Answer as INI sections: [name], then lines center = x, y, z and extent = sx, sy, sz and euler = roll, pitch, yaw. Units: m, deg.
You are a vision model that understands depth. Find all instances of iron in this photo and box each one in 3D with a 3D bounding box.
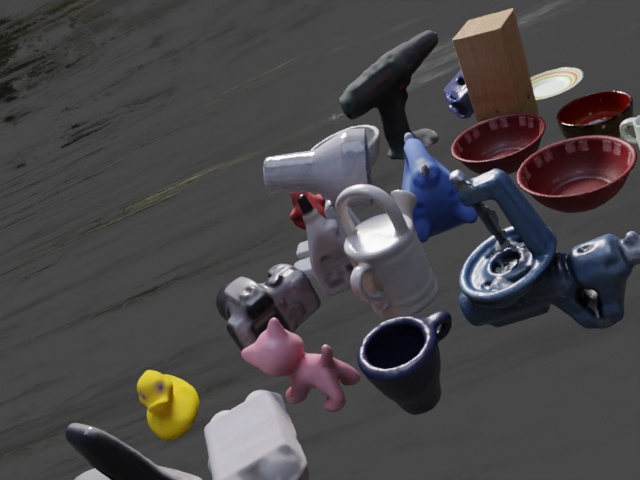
[iron]
center = 0.171, -0.108, 0.945
extent = 0.118, 0.142, 0.258
euler = -22, 29, 9

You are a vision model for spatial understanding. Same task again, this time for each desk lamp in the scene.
[desk lamp]
center = 0.012, -0.060, 0.922
extent = 0.203, 0.214, 0.118
euler = -18, 30, 16

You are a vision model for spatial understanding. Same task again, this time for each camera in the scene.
[camera]
center = -0.098, 0.092, 0.886
extent = 0.143, 0.101, 0.136
euler = -40, 31, -22

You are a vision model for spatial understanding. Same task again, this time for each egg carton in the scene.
[egg carton]
center = -0.074, 0.243, 0.656
extent = 0.107, 0.069, 0.150
euler = -30, 29, -5

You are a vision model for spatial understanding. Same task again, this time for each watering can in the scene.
[watering can]
center = 0.086, 0.001, 0.784
extent = 0.100, 0.194, 0.173
euler = -15, 31, 21

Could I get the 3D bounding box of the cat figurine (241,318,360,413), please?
[cat figurine]
center = -0.029, 0.149, 0.720
extent = 0.127, 0.118, 0.067
euler = -4, 37, 36

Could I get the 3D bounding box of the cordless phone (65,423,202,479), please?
[cordless phone]
center = -0.233, 0.256, 0.647
extent = 0.147, 0.185, 0.094
euler = -6, 35, 33

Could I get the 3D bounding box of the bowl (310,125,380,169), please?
[bowl]
center = 0.059, -0.170, 1.205
extent = 0.167, 0.075, 0.167
euler = -20, 30, 12

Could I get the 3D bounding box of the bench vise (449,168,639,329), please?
[bench vise]
center = 0.238, -0.002, 0.635
extent = 0.207, 0.220, 0.121
euler = -20, 30, 13

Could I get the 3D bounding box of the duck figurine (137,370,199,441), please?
[duck figurine]
center = -0.221, 0.217, 0.802
extent = 0.077, 0.086, 0.104
euler = -29, 29, -3

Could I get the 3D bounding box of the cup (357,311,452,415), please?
[cup]
center = 0.109, 0.140, 0.643
extent = 0.118, 0.095, 0.091
euler = -35, 30, -13

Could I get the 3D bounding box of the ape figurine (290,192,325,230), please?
[ape figurine]
center = -0.026, -0.067, 1.092
extent = 0.078, 0.092, 0.076
euler = -28, 29, -1

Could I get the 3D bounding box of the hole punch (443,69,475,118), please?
[hole punch]
center = 0.317, -0.326, 1.226
extent = 0.101, 0.091, 0.108
euler = -25, 29, 4

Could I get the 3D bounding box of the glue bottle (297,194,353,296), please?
[glue bottle]
center = 0.008, 0.003, 0.867
extent = 0.078, 0.173, 0.037
euler = -24, 29, 5

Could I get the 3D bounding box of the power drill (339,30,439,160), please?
[power drill]
center = 0.163, -0.281, 1.159
extent = 0.229, 0.209, 0.075
euler = -29, 29, -3
